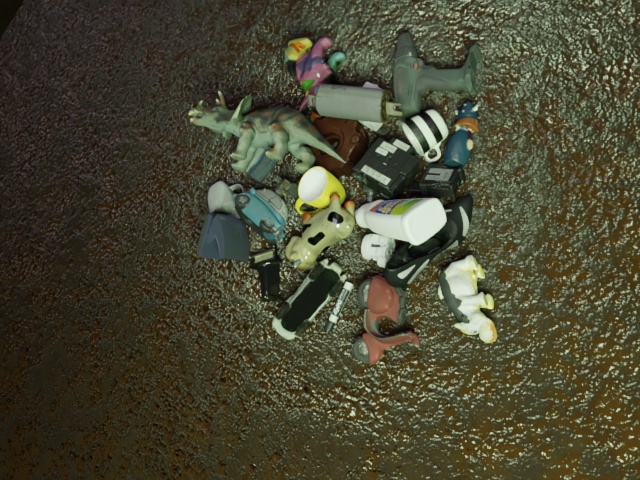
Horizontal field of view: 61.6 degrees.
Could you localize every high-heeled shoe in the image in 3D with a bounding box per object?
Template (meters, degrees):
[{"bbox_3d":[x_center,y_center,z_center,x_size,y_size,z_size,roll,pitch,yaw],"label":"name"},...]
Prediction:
[{"bbox_3d":[0.216,-0.008,1.075,0.086,0.145,0.248,33,89,33],"label":"high-heeled shoe"}]

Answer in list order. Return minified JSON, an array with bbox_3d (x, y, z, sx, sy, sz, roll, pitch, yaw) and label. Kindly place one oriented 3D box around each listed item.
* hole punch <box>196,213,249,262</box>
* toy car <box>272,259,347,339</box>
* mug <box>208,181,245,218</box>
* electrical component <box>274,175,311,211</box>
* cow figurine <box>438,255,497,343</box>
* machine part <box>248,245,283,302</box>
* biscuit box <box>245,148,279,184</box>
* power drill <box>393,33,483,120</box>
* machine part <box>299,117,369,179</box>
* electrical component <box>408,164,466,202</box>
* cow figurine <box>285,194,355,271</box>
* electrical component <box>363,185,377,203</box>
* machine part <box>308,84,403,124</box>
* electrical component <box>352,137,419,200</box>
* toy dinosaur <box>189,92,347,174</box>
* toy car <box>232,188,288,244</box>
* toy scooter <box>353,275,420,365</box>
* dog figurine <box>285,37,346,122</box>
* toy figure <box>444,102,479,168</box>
[{"bbox_3d":[-0.230,-0.003,1.324,0.092,0.142,0.115,11,90,33],"label":"hole punch"},{"bbox_3d":[-0.024,0.131,1.191,0.073,0.056,0.201,40,91,-2],"label":"toy car"},{"bbox_3d":[-0.246,-0.109,1.402,0.109,0.080,0.107,-40,49,15],"label":"mug"},{"bbox_3d":[-0.065,-0.110,1.300,0.045,0.102,0.078,-55,31,-4],"label":"electrical component"},{"bbox_3d":[0.280,0.122,1.035,0.098,0.068,0.167,-21,58,26],"label":"cow figurine"},{"bbox_3d":[-0.127,0.084,1.286,0.084,0.039,0.139,-19,60,11],"label":"machine part"},{"bbox_3d":[-0.123,-0.248,1.402,0.202,0.062,0.059,-50,56,1],"label":"biscuit box"},{"bbox_3d":[0.265,-0.398,1.247,0.208,0.086,0.232,3,73,25],"label":"power drill"},{"bbox_3d":[0.029,-0.228,1.318,0.179,0.056,0.179,-11,66,26],"label":"machine part"},{"bbox_3d":[0.244,-0.125,1.153,0.119,0.047,0.075,12,53,36],"label":"electrical component"},{"bbox_3d":[-0.003,-0.004,1.219,0.195,0.085,0.127,-32,46,33],"label":"cow figurine"},{"bbox_3d":[0.132,-0.130,1.243,0.063,0.021,0.094,-7,67,25],"label":"electrical component"},{"bbox_3d":[0.079,-0.319,1.250,0.244,0.079,0.079,15,78,27],"label":"machine part"},{"bbox_3d":[0.155,-0.165,1.203,0.115,0.058,0.134,36,73,22],"label":"electrical component"},{"bbox_3d":[-0.112,-0.266,1.305,0.405,0.131,0.192,6,77,17],"label":"toy dinosaur"},{"bbox_3d":[-0.134,-0.071,1.316,0.162,0.109,0.103,38,73,25],"label":"toy car"},{"bbox_3d":[0.141,0.162,1.089,0.135,0.075,0.184,-1,73,28],"label":"toy scooter"},{"bbox_3d":[-0.026,-0.404,1.390,0.192,0.108,0.219,8,77,29],"label":"dog figurine"},{"bbox_3d":[0.310,-0.227,1.168,0.064,0.057,0.154,14,72,25],"label":"toy figure"}]
